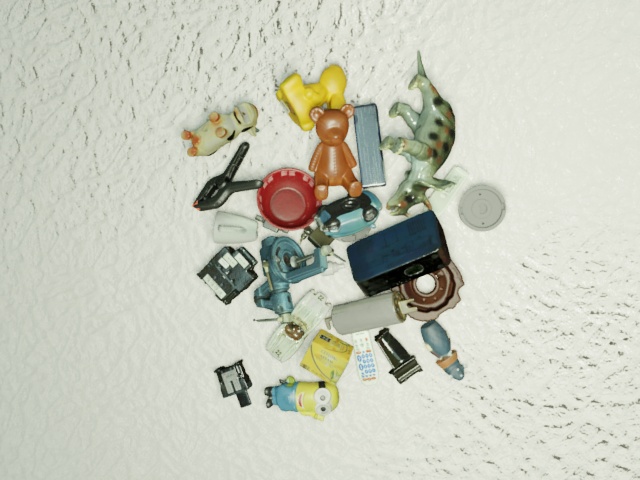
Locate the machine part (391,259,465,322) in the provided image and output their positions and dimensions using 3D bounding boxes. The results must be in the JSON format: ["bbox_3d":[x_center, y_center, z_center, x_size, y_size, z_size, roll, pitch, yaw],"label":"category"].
[{"bbox_3d":[0.256,0.105,1.300,0.179,0.056,0.179,0,88,7],"label":"machine part"}]

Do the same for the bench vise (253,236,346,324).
[{"bbox_3d":[-0.065,0.080,1.284,0.241,0.128,0.223,-23,59,35],"label":"bench vise"}]

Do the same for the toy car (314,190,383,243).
[{"bbox_3d":[0.073,-0.045,1.293,0.162,0.109,0.102,-25,128,-10],"label":"toy car"}]

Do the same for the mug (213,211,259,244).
[{"bbox_3d":[-0.208,-0.028,1.338,0.107,0.109,0.080,5,86,-6],"label":"mug"}]

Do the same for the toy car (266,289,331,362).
[{"bbox_3d":[-0.053,0.213,1.337,0.073,0.056,0.201,39,95,6],"label":"toy car"}]

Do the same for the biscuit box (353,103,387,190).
[{"bbox_3d":[0.122,-0.228,1.316,0.063,0.059,0.202,-6,89,8],"label":"biscuit box"}]

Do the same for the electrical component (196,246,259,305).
[{"bbox_3d":[-0.224,0.082,1.359,0.134,0.058,0.115,-42,87,5],"label":"electrical component"}]

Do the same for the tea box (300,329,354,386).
[{"bbox_3d":[0.019,0.273,1.271,0.098,0.169,0.068,29,95,5],"label":"tea box"}]

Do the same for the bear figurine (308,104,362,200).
[{"bbox_3d":[0.036,-0.209,1.259,0.120,0.132,0.195,-4,129,-9],"label":"bear figurine"}]

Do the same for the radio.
[{"bbox_3d":[0.182,0.034,1.251,0.230,0.073,0.131,-25,42,18],"label":"radio"}]

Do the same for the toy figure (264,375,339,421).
[{"bbox_3d":[-0.042,0.382,1.324,0.180,0.089,0.082,-2,118,17],"label":"toy figure"}]

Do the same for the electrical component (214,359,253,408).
[{"bbox_3d":[-0.213,0.370,1.362,0.075,0.048,0.119,-18,86,8],"label":"electrical component"}]

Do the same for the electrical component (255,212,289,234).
[{"bbox_3d":[-0.115,-0.054,1.364,0.094,0.021,0.063,25,92,7],"label":"electrical component"}]

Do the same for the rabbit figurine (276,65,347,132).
[{"bbox_3d":[0.000,-0.355,1.309,0.173,0.122,0.162,-39,88,-13],"label":"rabbit figurine"}]

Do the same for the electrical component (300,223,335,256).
[{"bbox_3d":[-0.001,-0.004,1.341,0.102,0.045,0.078,38,66,3],"label":"electrical component"}]

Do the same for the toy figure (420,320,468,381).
[{"bbox_3d":[0.299,0.267,1.294,0.064,0.058,0.154,-30,91,11],"label":"toy figure"}]

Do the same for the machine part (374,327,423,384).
[{"bbox_3d":[0.185,0.280,1.317,0.084,0.039,0.139,-34,88,11],"label":"machine part"}]

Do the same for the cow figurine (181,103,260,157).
[{"bbox_3d":[-0.235,-0.275,1.343,0.195,0.127,0.085,-28,86,21],"label":"cow figurine"}]

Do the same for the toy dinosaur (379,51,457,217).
[{"bbox_3d":[0.258,-0.249,1.270,0.192,0.131,0.404,27,73,-22],"label":"toy dinosaur"}]

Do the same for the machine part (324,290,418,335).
[{"bbox_3d":[0.116,0.174,1.279,0.243,0.079,0.079,-17,88,30],"label":"machine part"}]
